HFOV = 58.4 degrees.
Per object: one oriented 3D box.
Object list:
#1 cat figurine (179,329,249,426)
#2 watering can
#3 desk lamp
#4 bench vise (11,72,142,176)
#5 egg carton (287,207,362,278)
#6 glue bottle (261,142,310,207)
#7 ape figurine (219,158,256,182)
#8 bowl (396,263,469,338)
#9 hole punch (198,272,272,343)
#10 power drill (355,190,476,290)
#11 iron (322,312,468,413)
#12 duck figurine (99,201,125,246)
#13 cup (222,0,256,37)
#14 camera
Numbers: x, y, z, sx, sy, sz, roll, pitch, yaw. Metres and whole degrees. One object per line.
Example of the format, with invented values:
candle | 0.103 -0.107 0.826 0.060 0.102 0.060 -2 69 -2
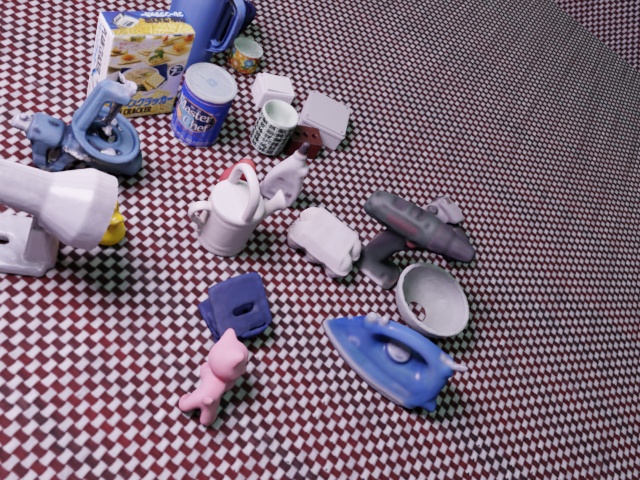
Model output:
cat figurine | -0.154 0.209 0.889 0.067 0.117 0.128 31 49 -7
watering can | -0.144 -0.063 1.029 0.173 0.193 0.101 -30 76 -40
desk lamp | -0.417 -0.033 0.843 0.204 0.213 0.118 9 55 -24
bench vise | -0.391 -0.187 0.958 0.208 0.219 0.121 -11 65 -34
egg carton | 0.011 0.004 1.154 0.150 0.069 0.107 37 48 -2
glue bottle | -0.057 -0.137 1.143 0.078 0.173 0.037 27 50 -11
ape figurine | -0.155 -0.125 1.134 0.076 0.092 0.078 34 49 -4
bowl | 0.218 0.134 1.178 0.168 0.074 0.167 15 53 -20
hole punch | -0.137 0.119 0.977 0.109 0.091 0.101 -18 69 -37
power drill | 0.168 0.010 1.146 0.229 0.208 0.076 38 48 -1
iron | 0.137 0.197 1.045 0.258 0.141 0.119 34 49 -4
duck figurine | -0.370 -0.051 0.966 0.104 0.086 0.078 45 49 5
cup | -0.210 -0.519 1.371 0.092 0.094 0.117 18 52 -18
camera | 0.277 -0.022 1.301 0.143 0.100 0.136 -20 70 -37
